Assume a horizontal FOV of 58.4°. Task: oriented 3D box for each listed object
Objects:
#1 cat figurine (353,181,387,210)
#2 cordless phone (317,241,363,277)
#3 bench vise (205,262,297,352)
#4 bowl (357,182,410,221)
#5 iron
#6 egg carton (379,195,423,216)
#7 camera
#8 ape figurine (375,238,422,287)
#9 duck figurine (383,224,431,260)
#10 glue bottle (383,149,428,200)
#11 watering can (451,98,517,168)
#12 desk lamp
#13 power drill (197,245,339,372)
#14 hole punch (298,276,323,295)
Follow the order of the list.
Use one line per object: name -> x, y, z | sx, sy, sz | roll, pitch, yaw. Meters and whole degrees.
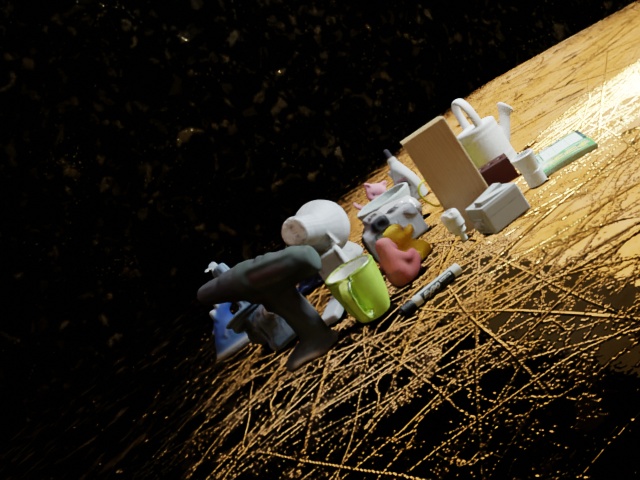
cat figurine -> 0.162, -0.121, 1.755 | 0.127, 0.118, 0.067 | -32, 9, 23
cordless phone -> 0.013, 0.005, 1.387 | 0.094, 0.185, 0.148 | -31, 9, 30
bench vise -> -0.140, 0.124, 1.199 | 0.207, 0.220, 0.122 | -27, 12, 46
bowl -> 0.189, -0.084, 1.582 | 0.167, 0.075, 0.167 | -34, 8, 6
iron -> -0.185, 0.166, 1.421 | 0.258, 0.141, 0.118 | -37, 8, -14
egg carton -> 0.185, -0.053, 1.430 | 0.107, 0.069, 0.150 | -41, 10, -35
camera -> 0.149, -0.027, 1.310 | 0.143, 0.101, 0.136 | -36, 8, -8
ape figurine -> 0.135, 0.035, 1.039 | 0.077, 0.092, 0.076 | -29, 11, 39
duck figurine -> 0.154, 0.013, 1.112 | 0.105, 0.086, 0.077 | -37, 8, -14
glue bottle -> 0.232, -0.186, 1.639 | 0.078, 0.173, 0.037 | -30, 10, 34
watering can -> 0.380, -0.256, 1.360 | 0.173, 0.194, 0.100 | -38, 9, -20
desk lamp -> 0.012, 0.029, 1.142 | 0.117, 0.213, 0.203 | -32, 9, 19
power drill -> -0.075, 0.118, 0.999 | 0.229, 0.208, 0.076 | -33, 9, 17
hole punch -> -0.047, 0.087, 1.499 | 0.101, 0.091, 0.108 | -35, 8, 4
